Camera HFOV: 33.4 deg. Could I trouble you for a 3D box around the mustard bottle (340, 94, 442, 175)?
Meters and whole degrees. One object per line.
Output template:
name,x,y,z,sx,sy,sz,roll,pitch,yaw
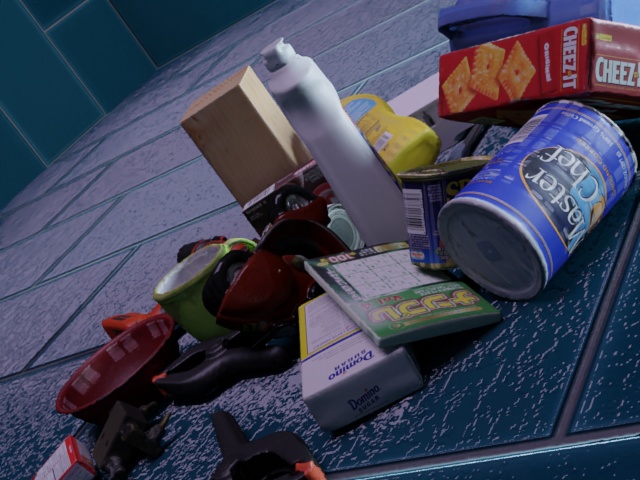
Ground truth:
mustard bottle,0.051,-0.118,1.231,0.096,0.058,0.192,-52,41,2

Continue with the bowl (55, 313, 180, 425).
bowl,-0.210,0.153,1.174,0.162,0.055,0.162,-32,19,12

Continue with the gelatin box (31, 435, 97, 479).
gelatin box,-0.262,0.246,1.056,0.089,0.030,0.073,-50,20,-5

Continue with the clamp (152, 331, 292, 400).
clamp,-0.093,0.122,1.075,0.171,0.039,0.120,-32,15,9

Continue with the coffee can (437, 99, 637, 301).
coffee can,0.179,-0.034,0.875,0.140,0.102,0.103,-44,20,-25

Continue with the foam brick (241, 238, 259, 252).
foam brick,-0.086,0.044,1.232,0.078,0.051,0.053,-38,18,-7

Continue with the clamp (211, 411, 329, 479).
clamp,-0.075,0.200,0.849,0.210,0.036,0.164,-10,31,53

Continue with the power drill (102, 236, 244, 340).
power drill,-0.181,0.065,1.337,0.187,0.057,0.185,-44,20,-23

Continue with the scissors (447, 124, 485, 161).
scissors,0.165,-0.095,1.187,0.201,0.016,0.096,-46,19,-26

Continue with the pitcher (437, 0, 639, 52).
pitcher,0.260,-0.246,1.208,0.149,0.145,0.243,-43,23,-23

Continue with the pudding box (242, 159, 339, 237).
pudding box,-0.020,-0.032,1.245,0.113,0.090,0.039,-32,16,13

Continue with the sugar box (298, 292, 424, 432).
sugar box,0.031,0.090,0.919,0.093,0.048,0.176,-27,22,9

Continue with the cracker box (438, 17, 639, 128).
cracker box,0.235,-0.146,0.986,0.163,0.072,0.214,1,1,-28

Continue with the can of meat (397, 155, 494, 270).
can of meat,0.120,-0.025,0.934,0.101,0.084,0.058,-14,12,-35

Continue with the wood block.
wood block,-0.068,-0.095,1.299,0.091,0.206,0.090,-31,18,16

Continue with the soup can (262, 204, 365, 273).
soup can,-0.008,0.001,1.174,0.102,0.068,0.068,-14,28,47

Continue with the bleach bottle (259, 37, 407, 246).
bleach bottle,0.024,-0.082,1.031,0.068,0.250,0.102,-33,18,7
